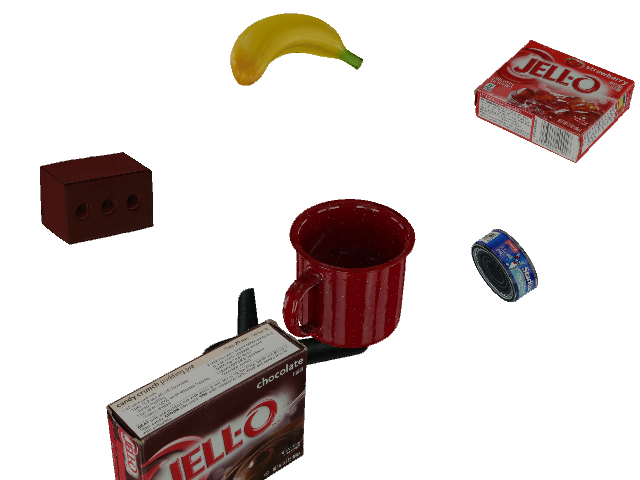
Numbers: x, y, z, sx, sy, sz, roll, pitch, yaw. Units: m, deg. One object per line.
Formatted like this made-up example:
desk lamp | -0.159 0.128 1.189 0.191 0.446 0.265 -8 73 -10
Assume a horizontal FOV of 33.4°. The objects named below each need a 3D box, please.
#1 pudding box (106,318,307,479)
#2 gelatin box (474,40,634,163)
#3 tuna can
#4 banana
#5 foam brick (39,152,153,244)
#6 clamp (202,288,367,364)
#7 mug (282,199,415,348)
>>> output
pudding box | -0.060 0.106 0.593 0.113 0.090 0.039 -29 49 -33
gelatin box | 0.167 -0.103 0.769 0.089 0.030 0.073 31 57 29
tuna can | 0.218 0.031 1.273 0.033 0.086 0.086 -33 8 -13
banana | -0.031 -0.180 0.985 0.070 0.037 0.197 38 32 20
foam brick | -0.184 -0.036 0.874 0.078 0.053 0.051 -14 30 -32
clamp | -0.053 0.122 1.122 0.165 0.036 0.209 15 29 19
mug | 0.015 0.033 0.804 0.093 0.081 0.117 26 43 30
